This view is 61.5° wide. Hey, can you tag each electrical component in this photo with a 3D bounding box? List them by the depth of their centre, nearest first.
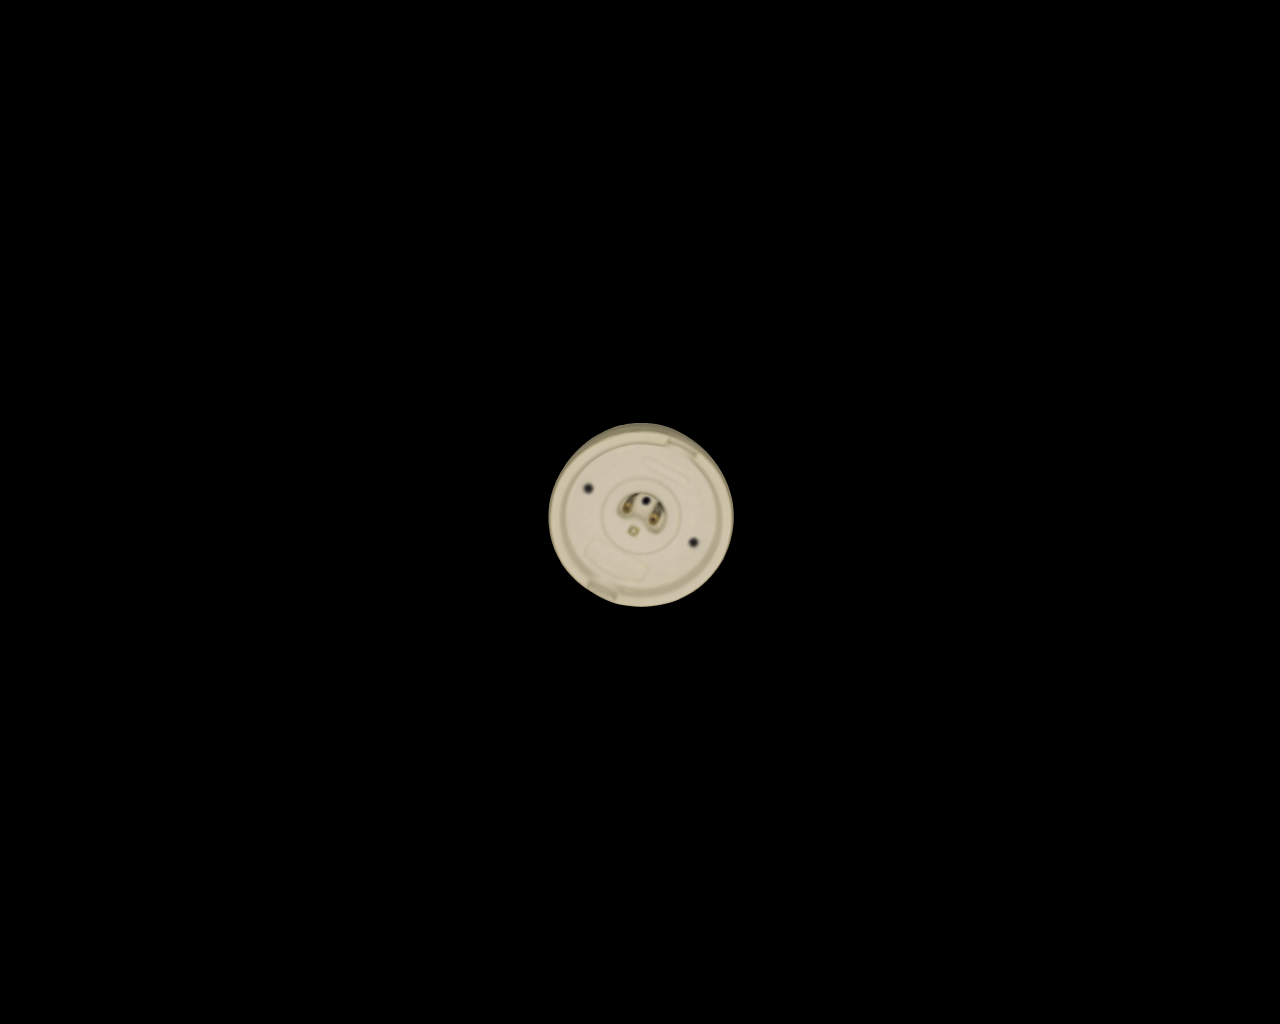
[{"bbox_3d":[0.001,-0.003,0.650,0.108,0.108,0.060,0,16,0],"label":"electrical component"}]
